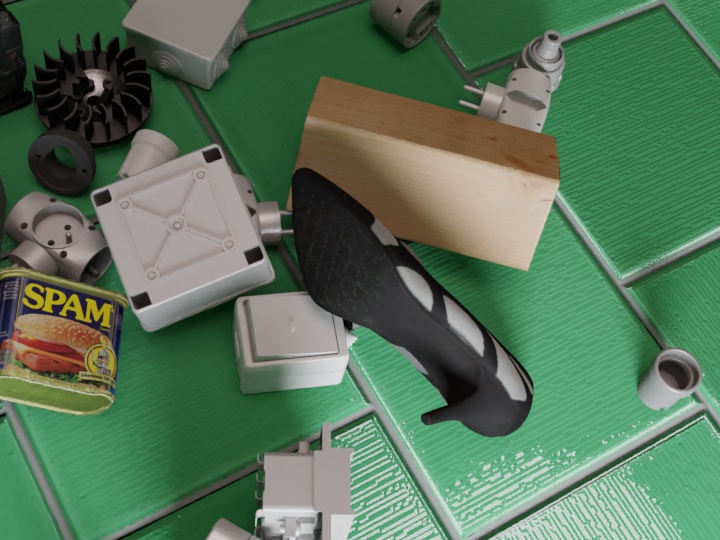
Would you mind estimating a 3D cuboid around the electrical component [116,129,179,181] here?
[{"bbox_3d":[-0.180,-0.089,0.905,0.040,0.040,0.046,22,66,3],"label":"electrical component"}]

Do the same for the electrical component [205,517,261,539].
[{"bbox_3d":[-0.083,0.212,0.721,0.059,0.095,0.053,28,61,7],"label":"electrical component"}]

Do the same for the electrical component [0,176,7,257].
[{"bbox_3d":[-0.309,-0.002,0.796,0.060,0.105,0.186,1,61,-9],"label":"electrical component"}]

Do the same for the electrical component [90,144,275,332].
[{"bbox_3d":[-0.135,-0.025,0.823,0.109,0.056,0.108,-22,72,-6],"label":"electrical component"}]

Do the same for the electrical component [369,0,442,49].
[{"bbox_3d":[0.042,-0.247,1.022,0.047,0.055,0.055,40,62,17],"label":"electrical component"}]

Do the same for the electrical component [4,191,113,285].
[{"bbox_3d":[-0.249,-0.012,0.847,0.077,0.044,0.079,34,60,10],"label":"electrical component"}]

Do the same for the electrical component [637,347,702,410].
[{"bbox_3d":[0.250,0.090,0.874,0.040,0.046,0.040,4,61,-7],"label":"electrical component"}]

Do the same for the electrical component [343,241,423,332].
[{"bbox_3d":[0.000,0.000,0.883,0.077,0.043,0.079,-32,71,-24],"label":"electrical component"}]

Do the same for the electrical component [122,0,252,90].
[{"bbox_3d":[-0.156,-0.220,0.976,0.100,0.048,0.099,23,60,3],"label":"electrical component"}]

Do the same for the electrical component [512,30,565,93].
[{"bbox_3d":[0.173,-0.199,1.012,0.048,0.062,0.048,4,61,-7],"label":"electrical component"}]

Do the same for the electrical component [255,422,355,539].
[{"bbox_3d":[-0.041,0.164,0.741,0.063,0.121,0.078,2,61,-6],"label":"electrical component"}]

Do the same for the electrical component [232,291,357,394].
[{"bbox_3d":[-0.048,0.053,0.836,0.096,0.061,0.061,-5,62,-12],"label":"electrical component"}]

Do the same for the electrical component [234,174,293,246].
[{"bbox_3d":[-0.088,-0.037,0.889,0.079,0.043,0.077,-5,62,-12],"label":"electrical component"}]

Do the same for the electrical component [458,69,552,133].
[{"bbox_3d":[0.130,-0.148,0.988,0.079,0.043,0.077,19,60,1],"label":"electrical component"}]
